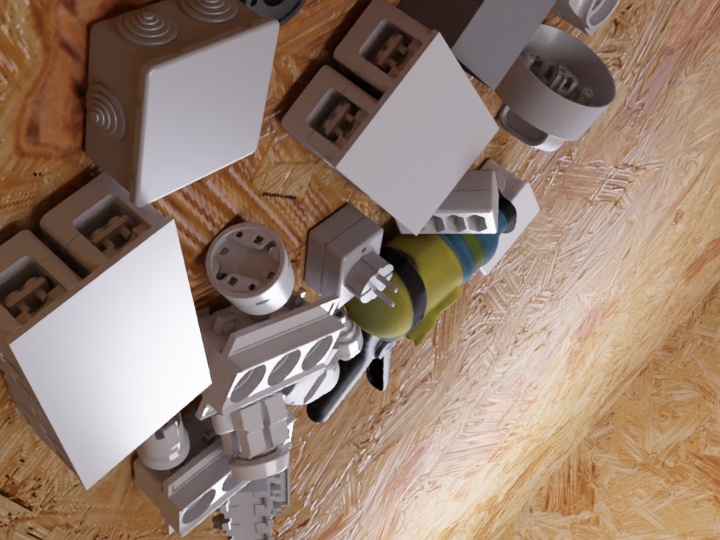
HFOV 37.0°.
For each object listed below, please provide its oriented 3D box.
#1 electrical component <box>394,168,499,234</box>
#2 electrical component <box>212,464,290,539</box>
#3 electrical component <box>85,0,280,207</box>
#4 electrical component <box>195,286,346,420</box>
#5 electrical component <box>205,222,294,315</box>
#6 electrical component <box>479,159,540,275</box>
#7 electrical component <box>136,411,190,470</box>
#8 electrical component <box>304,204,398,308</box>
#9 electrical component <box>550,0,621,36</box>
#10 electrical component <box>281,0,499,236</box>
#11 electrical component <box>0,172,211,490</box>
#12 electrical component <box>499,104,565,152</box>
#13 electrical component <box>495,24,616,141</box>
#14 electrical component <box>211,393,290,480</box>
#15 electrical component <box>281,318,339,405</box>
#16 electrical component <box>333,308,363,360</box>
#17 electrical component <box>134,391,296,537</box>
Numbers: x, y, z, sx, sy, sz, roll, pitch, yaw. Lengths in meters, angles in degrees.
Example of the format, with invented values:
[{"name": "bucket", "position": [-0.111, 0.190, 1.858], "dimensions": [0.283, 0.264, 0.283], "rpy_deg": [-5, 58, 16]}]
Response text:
[{"name": "electrical component", "position": [0.073, -0.073, 0.898], "dimensions": [0.047, 0.083, 0.075], "rpy_deg": [61, 31, -66]}, {"name": "electrical component", "position": [-0.102, 0.200, 0.966], "dimensions": [0.079, 0.063, 0.121], "rpy_deg": [-3, 145, -6]}, {"name": "electrical component", "position": [-0.095, -0.093, 0.562], "dimensions": [0.100, 0.048, 0.099], "rpy_deg": [-32, 151, -39]}, {"name": "electrical component", "position": [-0.077, 0.056, 0.808], "dimensions": [0.121, 0.063, 0.078], "rpy_deg": [-20, 143, -53]}, {"name": "electrical component", "position": [-0.074, 0.001, 0.743], "dimensions": [0.055, 0.055, 0.047], "rpy_deg": [-48, 161, -9]}, {"name": "electrical component", "position": [0.125, -0.052, 1.053], "dimensions": [0.099, 0.048, 0.100], "rpy_deg": [-51, 158, -1]}, {"name": "electrical component", "position": [-0.149, 0.120, 0.802], "dimensions": [0.040, 0.040, 0.046], "rpy_deg": [-38, 148, -30]}, {"name": "electrical component", "position": [0.000, 0.000, 0.853], "dimensions": [0.047, 0.077, 0.065], "rpy_deg": [-38, 154, -30]}, {"name": "electrical component", "position": [0.170, -0.256, 0.807], "dimensions": [0.105, 0.060, 0.186], "rpy_deg": [-55, 158, 9]}, {"name": "electrical component", "position": [0.025, -0.104, 0.762], "dimensions": [0.105, 0.060, 0.186], "rpy_deg": [-52, 158, 2]}, {"name": "electrical component", "position": [-0.157, 0.039, 0.631], "dimensions": [0.105, 0.060, 0.186], "rpy_deg": [-41, 156, -24]}, {"name": "electrical component", "position": [0.178, -0.158, 0.983], "dimensions": [0.095, 0.054, 0.059], "rpy_deg": [-58, 157, 16]}, {"name": "electrical component", "position": [0.162, -0.156, 0.902], "dimensions": [0.099, 0.099, 0.064], "rpy_deg": [-16, 145, -55]}, {"name": "electrical component", "position": [-0.081, 0.127, 0.819], "dimensions": [0.066, 0.048, 0.055], "rpy_deg": [-18, 98, -46]}, {"name": "electrical component", "position": [-0.044, 0.073, 0.925], "dimensions": [0.079, 0.043, 0.077], "rpy_deg": [-57, 157, 12]}, {"name": "electrical component", "position": [-0.016, 0.054, 0.964], "dimensions": [0.035, 0.035, 0.061], "rpy_deg": [-43, 154, -20]}, {"name": "electrical component", "position": [-0.118, 0.147, 0.869], "dimensions": [0.121, 0.063, 0.078], "rpy_deg": [-36, 154, -32]}]
